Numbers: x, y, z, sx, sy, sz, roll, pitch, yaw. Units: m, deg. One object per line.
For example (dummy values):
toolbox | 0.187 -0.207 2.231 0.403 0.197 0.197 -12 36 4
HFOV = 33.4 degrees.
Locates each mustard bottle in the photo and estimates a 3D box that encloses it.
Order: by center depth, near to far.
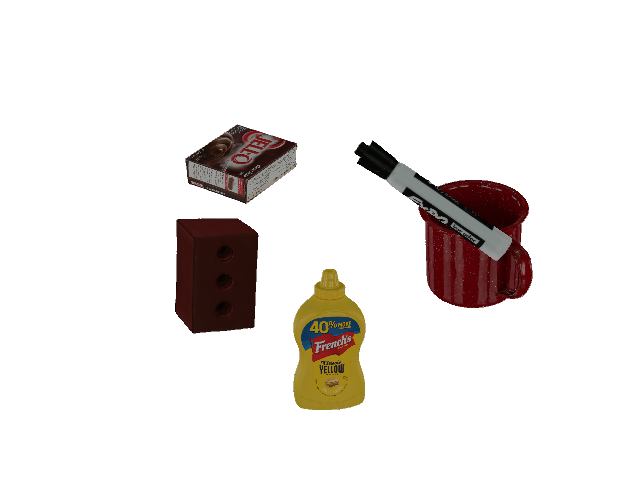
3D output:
mustard bottle | 0.012 0.130 1.426 0.096 0.192 0.058 -2 18 -6

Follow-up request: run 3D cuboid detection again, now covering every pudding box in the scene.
pudding box | -0.094 -0.094 1.289 0.090 0.039 0.113 19 39 25

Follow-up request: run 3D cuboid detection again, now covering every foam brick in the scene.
foam brick | -0.081 0.025 0.827 0.052 0.078 0.051 -4 15 -22

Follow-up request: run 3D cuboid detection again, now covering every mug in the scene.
mug | 0.140 0.010 0.922 0.093 0.081 0.117 -24 37 -27

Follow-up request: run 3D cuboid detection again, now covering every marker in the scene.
marker | 0.075 -0.028 0.718 0.121 0.020 0.020 35 0 -1
